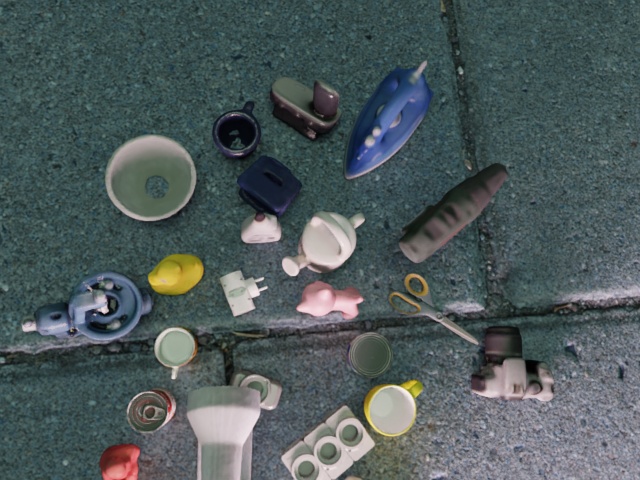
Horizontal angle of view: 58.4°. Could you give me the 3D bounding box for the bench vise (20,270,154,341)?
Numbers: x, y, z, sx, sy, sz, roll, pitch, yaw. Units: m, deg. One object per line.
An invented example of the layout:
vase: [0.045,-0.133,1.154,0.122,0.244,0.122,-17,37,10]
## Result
bench vise: [-0.400,0.128,0.971,0.207,0.219,0.121,-31,84,-11]

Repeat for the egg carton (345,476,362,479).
egg carton: [0.082,0.506,1.031,0.150,0.069,0.107,38,78,2]

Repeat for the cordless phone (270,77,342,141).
cordless phone: [-0.024,-0.282,1.107,0.147,0.185,0.094,29,78,0]

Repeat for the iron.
iron: [0.133,-0.240,1.138,0.118,0.141,0.258,34,78,1]

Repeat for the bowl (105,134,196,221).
bowl: [-0.318,-0.113,1.099,0.167,0.074,0.167,1,79,-6]

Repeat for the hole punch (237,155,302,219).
hole punch: [-0.098,-0.109,1.114,0.108,0.091,0.101,37,78,2]

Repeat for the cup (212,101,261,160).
cup: [-0.157,-0.208,1.124,0.091,0.095,0.118,21,78,-2]

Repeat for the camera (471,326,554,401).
camera: [0.372,0.236,1.097,0.143,0.100,0.137,3,79,-5]

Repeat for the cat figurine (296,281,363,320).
cat figurine: [0.019,0.111,1.073,0.128,0.117,0.067,3,79,-6]

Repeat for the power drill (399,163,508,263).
power drill: [0.233,-0.042,1.078,0.230,0.208,0.075,-42,86,-12]

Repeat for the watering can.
watering can: [0.011,0.006,1.052,0.101,0.194,0.173,32,78,1]

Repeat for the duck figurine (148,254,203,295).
duck figurine: [-0.271,0.060,1.066,0.104,0.086,0.077,-21,82,-9]

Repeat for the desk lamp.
desk lamp: [-0.159,0.342,0.961,0.118,0.213,0.203,0,79,-6]

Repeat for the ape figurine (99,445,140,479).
ape figurine: [-0.349,0.393,0.993,0.076,0.092,0.078,39,78,2]

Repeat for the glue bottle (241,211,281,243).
glue bottle: [-0.109,-0.028,1.056,0.078,0.173,0.037,-3,80,-6]
